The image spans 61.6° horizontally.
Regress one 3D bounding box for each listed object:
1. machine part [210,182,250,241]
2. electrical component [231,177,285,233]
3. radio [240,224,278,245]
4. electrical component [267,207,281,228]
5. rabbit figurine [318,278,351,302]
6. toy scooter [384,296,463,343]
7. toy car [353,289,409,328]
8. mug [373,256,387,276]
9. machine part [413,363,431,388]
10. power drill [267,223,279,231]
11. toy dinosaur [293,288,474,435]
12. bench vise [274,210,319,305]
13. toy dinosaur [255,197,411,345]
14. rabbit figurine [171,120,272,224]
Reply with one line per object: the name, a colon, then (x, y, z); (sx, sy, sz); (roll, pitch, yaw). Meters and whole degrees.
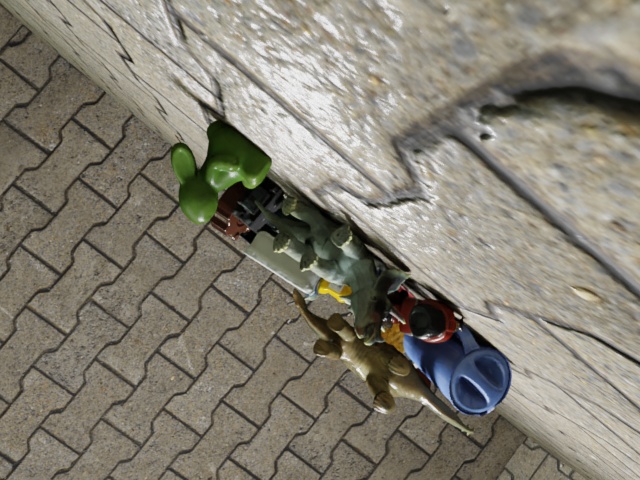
machine part: (-0.198, -0.083, 1.351); (0.056, 0.179, 0.179); (34, 175, 14)
electrical component: (-0.137, -0.080, 1.209); (0.058, 0.115, 0.134); (36, 177, 8)
radio: (-0.119, 0.028, 1.511); (0.230, 0.073, 0.131); (38, 178, 17)
electrical component: (-0.120, -0.068, 1.337); (0.075, 0.047, 0.119); (36, -155, 21)
rabbit figurine: (0.086, 0.123, 1.492); (0.162, 0.122, 0.173); (21, 165, 5)
toy scooter: (0.197, 0.145, 0.988); (0.135, 0.075, 0.184); (13, 175, -32)
toy car: (0.126, 0.146, 1.148); (0.202, 0.089, 0.053); (103, 162, -64)
mug: (0.085, 0.064, 1.096); (0.107, 0.081, 0.109); (17, 160, 44)
machine part: (0.221, 0.309, 1.449); (0.202, 0.201, 0.087); (-19, 129, 29)
power drill: (-0.066, -0.025, 1.502); (0.232, 0.086, 0.207); (39, -176, 36)
toy dinosaur: (0.126, 0.251, 1.061); (0.471, 0.105, 0.198); (40, -176, 4)
bench vise: (-0.041, 0.036, 1.264); (0.224, 0.129, 0.240); (-131, 28, -75)
toy dinosaur: (0.025, 0.025, 1.002); (0.192, 0.131, 0.405); (37, -175, -38)
rabbit figurine: (-0.189, -0.112, 0.936); (0.159, 0.170, 0.121); (40, 175, -20)
